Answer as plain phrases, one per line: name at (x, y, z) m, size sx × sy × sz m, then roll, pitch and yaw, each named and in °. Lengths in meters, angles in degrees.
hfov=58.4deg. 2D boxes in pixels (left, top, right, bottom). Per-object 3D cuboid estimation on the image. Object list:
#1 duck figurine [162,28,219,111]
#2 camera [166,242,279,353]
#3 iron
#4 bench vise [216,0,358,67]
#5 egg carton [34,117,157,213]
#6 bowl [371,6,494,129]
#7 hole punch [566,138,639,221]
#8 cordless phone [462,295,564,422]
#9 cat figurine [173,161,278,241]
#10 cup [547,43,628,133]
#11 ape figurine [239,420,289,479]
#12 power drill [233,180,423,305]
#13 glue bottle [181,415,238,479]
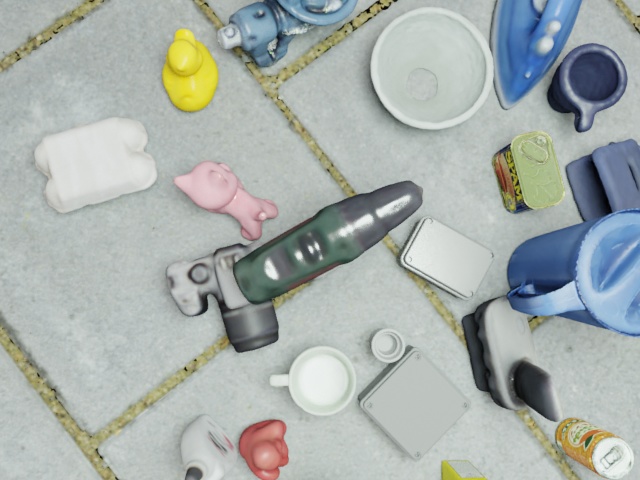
duck figurine at (-0.179, -0.231, 0.771) m, size 0.077 × 0.086 × 0.105 m, roll -1°, pitch 86°, yaw -3°
camera at (-0.116, 0.080, 0.746) m, size 0.143 × 0.100 × 0.137 m, roll -16°, pitch 87°, yaw -4°
iron at (0.310, -0.316, 0.774) m, size 0.118 × 0.141 × 0.258 m, roll 16°, pitch 86°, yaw -1°
bench vise at (-0.029, -0.305, 0.716) m, size 0.121 × 0.219 × 0.207 m, roll 39°, pitch 85°, yaw 1°
egg carton at (-0.298, -0.102, 0.765) m, size 0.150 × 0.069 × 0.107 m, roll -18°, pitch 87°, yaw -4°
bowl at (0.148, -0.226, 0.793) m, size 0.167 × 0.074 × 0.167 m, roll 0°, pitch 86°, yaw -3°
hole punch at (0.412, -0.084, 0.789) m, size 0.101 × 0.091 × 0.109 m, roll -19°, pitch 87°, yaw -4°
cordless phone at (0.255, 0.146, 0.719) m, size 0.094 × 0.185 × 0.148 m, roll -16°, pitch 87°, yaw -3°
cat figurine at (-0.120, -0.057, 0.747) m, size 0.128 × 0.117 × 0.067 m, roll 33°, pitch 85°, yaw 0°
cup at (0.356, -0.198, 0.792) m, size 0.091 × 0.095 × 0.118 m, roll 9°, pitch 86°, yaw -2°
ape figurine at (-0.069, 0.273, 0.740) m, size 0.076 × 0.092 × 0.078 m, roll 28°, pitch 85°, yaw 0°
power drill at (0.006, 0.003, 0.704) m, size 0.229 × 0.208 × 0.075 m, roll -29°, pitch 88°, yaw -4°
glue bottle at (-0.141, 0.266, 0.697) m, size 0.078 × 0.173 × 0.037 m, roll 44°, pitch 85°, yaw 1°
